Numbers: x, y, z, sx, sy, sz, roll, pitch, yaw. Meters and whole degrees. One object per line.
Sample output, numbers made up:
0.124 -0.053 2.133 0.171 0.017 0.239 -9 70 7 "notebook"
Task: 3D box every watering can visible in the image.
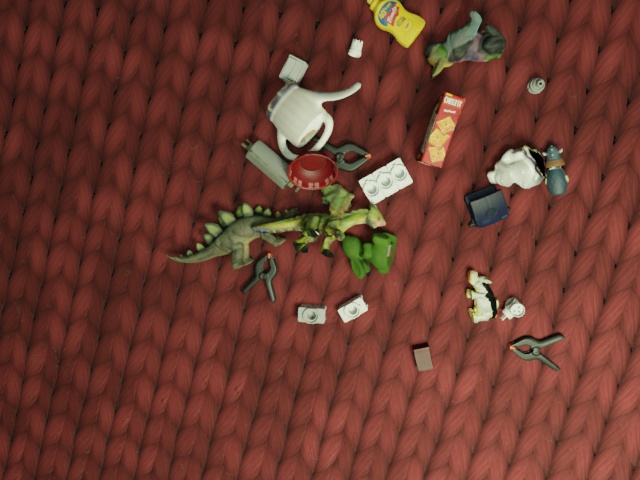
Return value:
-0.037 -0.411 1.616 0.226 0.105 0.342 46 119 9 "watering can"

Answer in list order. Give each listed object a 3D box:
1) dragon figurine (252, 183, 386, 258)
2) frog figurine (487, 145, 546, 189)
0.005 -0.083 1.649 0.411 0.119 0.248 13 55 17 "dragon figurine"
0.612 -0.215 1.604 0.137 0.125 0.157 49 136 -9 "frog figurine"
